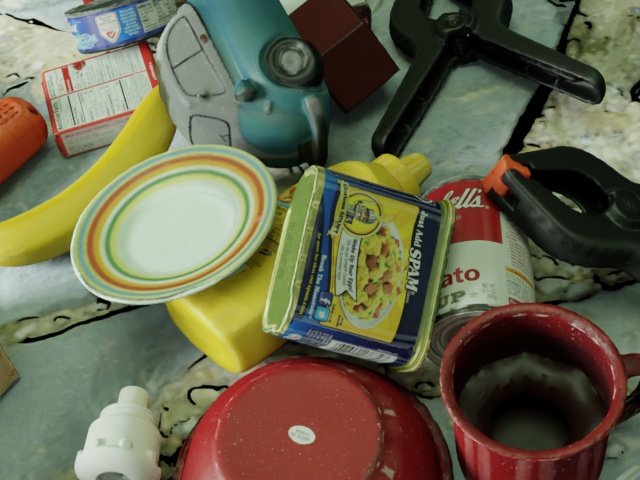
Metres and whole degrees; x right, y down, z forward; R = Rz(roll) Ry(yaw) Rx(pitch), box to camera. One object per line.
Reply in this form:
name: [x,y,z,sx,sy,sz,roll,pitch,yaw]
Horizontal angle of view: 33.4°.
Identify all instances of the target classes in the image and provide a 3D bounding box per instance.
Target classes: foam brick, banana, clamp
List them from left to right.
banana: [-0.165,-0.037,0.741,0.197,0.037,0.070,-36,77,-16]
foam brick: [0.013,-0.141,0.778,0.051,0.053,0.078,-37,40,6]
clamp: [0.095,-0.143,0.793,0.164,0.036,0.210,-20,48,1]
clamp: [0.179,-0.002,0.631,0.171,0.039,0.120,11,48,-14]

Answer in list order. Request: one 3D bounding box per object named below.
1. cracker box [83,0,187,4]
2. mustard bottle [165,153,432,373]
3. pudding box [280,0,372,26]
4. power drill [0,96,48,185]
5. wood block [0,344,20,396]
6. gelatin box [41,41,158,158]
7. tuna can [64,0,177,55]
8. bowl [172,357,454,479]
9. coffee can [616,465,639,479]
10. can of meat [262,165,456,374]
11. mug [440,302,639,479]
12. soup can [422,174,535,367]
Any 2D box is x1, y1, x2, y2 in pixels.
cracker box: [-0.105,-0.281,0.858,0.213,0.164,0.072,-11,48,0]
mustard bottle: [-0.004,0.001,0.675,0.191,0.058,0.096,-36,34,-20]
pudding box: [-0.026,-0.184,0.847,0.113,0.039,0.090,-18,50,-8]
power drill: [-0.322,-0.061,0.785,0.188,0.057,0.184,27,56,25]
wood block: [-0.288,0.113,0.614,0.091,0.090,0.205,25,58,26]
gelatin box: [-0.163,-0.107,0.813,0.089,0.030,0.073,-18,52,-6]
tuna can: [-0.155,-0.175,0.841,0.086,0.034,0.086,-14,20,5]
bowl: [-0.009,0.121,0.583,0.162,0.055,0.162,-4,51,5]
coffee can: [0.174,0.182,0.470,0.140,0.103,0.102,34,63,31]
can of meat: [0.021,0.016,0.601,0.083,0.058,0.102,16,77,-15]
mug: [0.123,0.090,0.567,0.117,0.081,0.093,-17,50,-5]
soup can: [0.092,0.021,0.638,0.068,0.068,0.102,-3,50,7]
